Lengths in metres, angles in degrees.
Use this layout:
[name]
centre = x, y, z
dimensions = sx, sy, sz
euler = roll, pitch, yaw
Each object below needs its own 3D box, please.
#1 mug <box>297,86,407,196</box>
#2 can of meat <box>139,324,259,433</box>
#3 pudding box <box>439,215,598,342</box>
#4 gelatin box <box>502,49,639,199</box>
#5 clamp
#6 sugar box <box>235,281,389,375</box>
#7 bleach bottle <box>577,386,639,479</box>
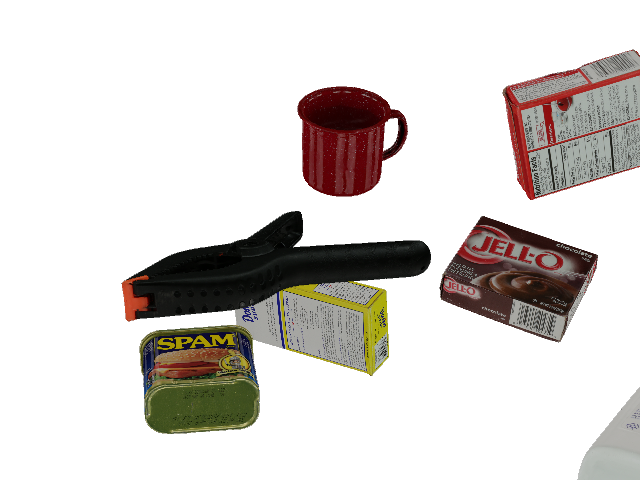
[mug]
centre = 0.034, -0.101, 1.082
dimensions = 0.117, 0.081, 0.093
euler = -14, 39, -19
[can of meat]
centre = -0.105, 0.121, 0.924
dimensions = 0.102, 0.057, 0.084
euler = -3, 27, -8
[pudding box]
centre = 0.173, 0.032, 0.930
dimensions = 0.114, 0.039, 0.089
euler = 22, 46, 19
[gelatin box]
centre = 0.166, -0.074, 0.684
dimensions = 0.089, 0.073, 0.030
euler = -16, 37, 2
[clamp]
centre = -0.038, 0.019, 0.751
dimensions = 0.209, 0.036, 0.165
euler = -17, 19, -41
[sugar box]
centre = -0.012, 0.079, 1.169
dimensions = 0.176, 0.093, 0.048
euler = 16, 36, 29
[bleach bottle]
centre = 0.245, 0.102, 0.630
dimensions = 0.103, 0.068, 0.250
euler = 19, 30, 32
